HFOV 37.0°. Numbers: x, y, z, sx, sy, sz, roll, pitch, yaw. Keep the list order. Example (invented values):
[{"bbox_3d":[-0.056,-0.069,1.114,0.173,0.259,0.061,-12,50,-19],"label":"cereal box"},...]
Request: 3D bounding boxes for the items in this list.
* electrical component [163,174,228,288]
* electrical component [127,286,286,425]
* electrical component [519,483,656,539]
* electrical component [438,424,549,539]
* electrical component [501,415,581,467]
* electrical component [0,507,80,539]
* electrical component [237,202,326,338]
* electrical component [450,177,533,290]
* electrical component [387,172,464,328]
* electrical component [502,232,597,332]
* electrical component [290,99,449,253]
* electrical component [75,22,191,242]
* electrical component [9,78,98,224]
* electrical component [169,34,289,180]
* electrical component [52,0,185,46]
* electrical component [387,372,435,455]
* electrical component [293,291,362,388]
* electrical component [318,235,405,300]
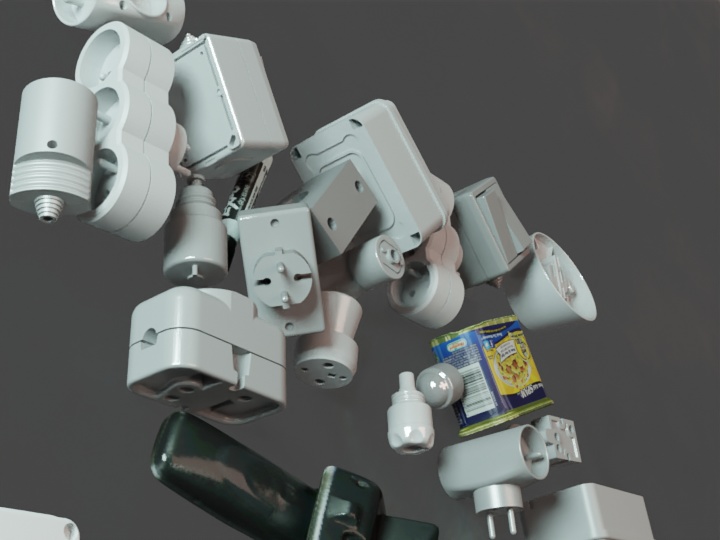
[{"bbox_3d":[-0.105,-0.025,0.687,0.040,0.040,0.078,27,50,-45],"label":"electrical component"},{"bbox_3d":[-0.091,0.050,0.649,0.095,0.054,0.059,29,48,-44],"label":"electrical component"},{"bbox_3d":[0.198,0.228,0.929,0.113,0.078,0.057,24,49,-47],"label":"electrical component"},{"bbox_3d":[0.106,0.167,0.836,0.043,0.077,0.079,23,54,-47],"label":"electrical component"},{"bbox_3d":[0.154,0.153,0.932,0.066,0.055,0.048,20,55,-48],"label":"electrical component"},{"bbox_3d":[-0.169,0.162,0.467,0.078,0.057,0.113,25,51,-46],"label":"electrical component"},{"bbox_3d":[-0.050,0.003,0.692,0.075,0.047,0.083,-120,-158,-80],"label":"electrical component"},{"bbox_3d":[0.113,-0.029,0.980,0.062,0.061,0.096,-35,100,-56],"label":"electrical component"},{"bbox_3d":[0.062,-0.015,0.906,0.074,0.052,0.138,27,50,-45],"label":"electrical component"},{"bbox_3d":[0.184,0.012,1.051,0.099,0.064,0.099,32,46,-41],"label":"electrical component"},{"bbox_3d":[0.010,-0.067,0.840,0.113,0.078,0.057,62,36,-8],"label":"electrical component"},{"bbox_3d":[-0.133,-0.081,0.669,0.074,0.052,0.138,25,51,-46],"label":"electrical component"},{"bbox_3d":[-0.173,-0.063,0.610,0.043,0.043,0.081,28,50,-44],"label":"electrical component"},{"bbox_3d":[-0.097,-0.116,0.733,0.061,0.062,0.096,-8,78,-56],"label":"electrical component"},{"bbox_3d":[-0.161,-0.191,0.704,0.077,0.044,0.079,-1,72,-55],"label":"electrical component"},{"bbox_3d":[0.037,0.107,0.815,0.035,0.035,0.061,31,45,-42],"label":"electrical component"},{"bbox_3d":[-0.023,0.049,0.755,0.045,0.045,0.055,38,43,-36],"label":"electrical component"},{"bbox_3d":[0.000,0.000,0.797,0.044,0.065,0.044,32,46,-41],"label":"electrical component"}]
